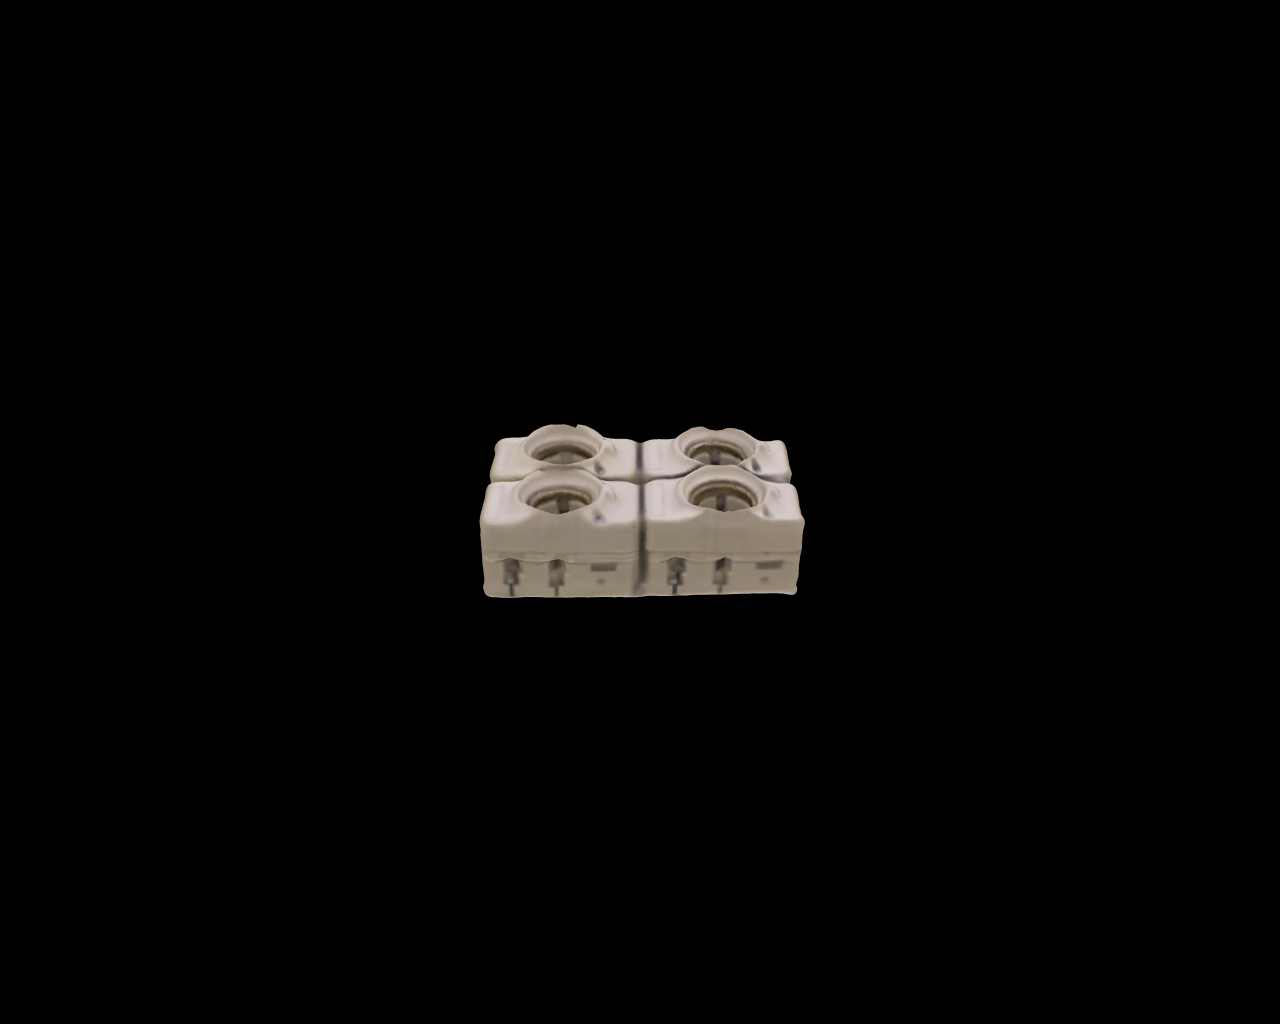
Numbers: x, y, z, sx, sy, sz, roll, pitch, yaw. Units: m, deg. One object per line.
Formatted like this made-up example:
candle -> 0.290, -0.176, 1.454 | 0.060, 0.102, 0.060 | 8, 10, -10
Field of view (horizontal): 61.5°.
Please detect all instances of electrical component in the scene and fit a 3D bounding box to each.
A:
electrical component -> 0.001, -0.003, 0.650 | 0.186, 0.060, 0.105 | 0, 32, 0
